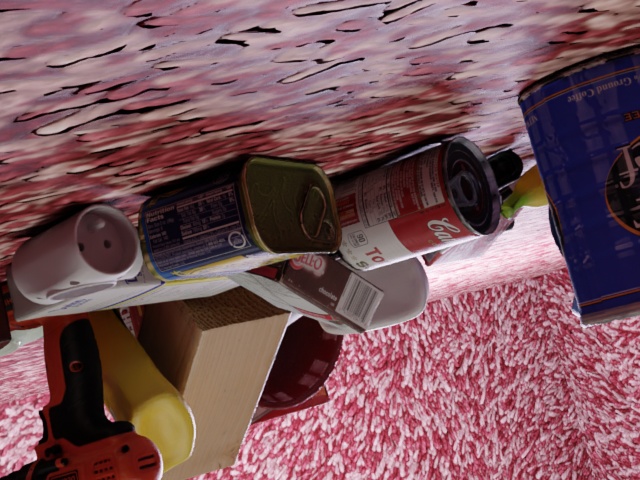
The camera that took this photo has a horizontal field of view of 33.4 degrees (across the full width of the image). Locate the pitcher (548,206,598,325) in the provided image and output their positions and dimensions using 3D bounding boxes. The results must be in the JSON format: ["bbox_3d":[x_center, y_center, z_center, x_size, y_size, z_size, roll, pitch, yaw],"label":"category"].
[{"bbox_3d":[0.293,-0.022,0.932,0.149,0.145,0.242,-22,173,29],"label":"pitcher"}]

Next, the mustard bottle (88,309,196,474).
[{"bbox_3d":[-0.174,0.106,0.908,0.058,0.192,0.096,-29,137,-18],"label":"mustard bottle"}]

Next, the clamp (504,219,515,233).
[{"bbox_3d":[0.102,-0.007,1.056,0.165,0.036,0.209,-16,172,16],"label":"clamp"}]

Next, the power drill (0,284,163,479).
[{"bbox_3d":[-0.213,0.124,0.831,0.185,0.188,0.057,-21,172,32],"label":"power drill"}]

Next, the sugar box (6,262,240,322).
[{"bbox_3d":[-0.127,0.021,0.780,0.094,0.048,0.175,-20,168,40],"label":"sugar box"}]

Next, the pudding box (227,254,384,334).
[{"bbox_3d":[-0.022,0.024,0.754,0.090,0.039,0.113,15,166,40],"label":"pudding box"}]

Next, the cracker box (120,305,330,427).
[{"bbox_3d":[-0.104,0.124,1.156,0.213,0.164,0.072,-8,168,-45],"label":"cracker box"}]

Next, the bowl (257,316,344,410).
[{"bbox_3d":[-0.052,0.092,1.106,0.161,0.162,0.055,-9,-170,-37],"label":"bowl"}]

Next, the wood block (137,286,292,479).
[{"bbox_3d":[-0.109,0.115,0.955,0.090,0.090,0.206,-11,137,-34],"label":"wood block"}]

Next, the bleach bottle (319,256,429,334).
[{"bbox_3d":[0.065,0.045,1.017,0.103,0.068,0.250,-15,176,12],"label":"bleach bottle"}]

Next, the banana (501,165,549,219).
[{"bbox_3d":[0.228,-0.055,0.790,0.198,0.037,0.069,-17,-148,12],"label":"banana"}]

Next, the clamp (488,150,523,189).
[{"bbox_3d":[0.082,-0.024,0.860,0.120,0.039,0.172,-17,172,-15],"label":"clamp"}]

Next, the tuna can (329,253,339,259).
[{"bbox_3d":[-0.006,0.001,0.912,0.086,0.034,0.086,-14,173,-2],"label":"tuna can"}]

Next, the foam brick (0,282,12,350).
[{"bbox_3d":[-0.255,0.057,0.759,0.051,0.053,0.078,-11,172,-27],"label":"foam brick"}]

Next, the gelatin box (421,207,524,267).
[{"bbox_3d":[0.138,-0.015,0.969,0.073,0.030,0.089,-8,146,-40],"label":"gelatin box"}]

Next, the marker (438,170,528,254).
[{"bbox_3d":[0.148,-0.029,0.905,0.121,0.020,0.020,-34,173,-2],"label":"marker"}]

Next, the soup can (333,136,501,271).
[{"bbox_3d":[0.062,-0.023,0.726,0.102,0.068,0.068,-18,172,35],"label":"soup can"}]

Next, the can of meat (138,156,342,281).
[{"bbox_3d":[-0.048,-0.010,0.646,0.084,0.057,0.101,-16,173,28],"label":"can of meat"}]

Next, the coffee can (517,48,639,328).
[{"bbox_3d":[0.183,-0.030,0.617,0.103,0.140,0.103,-14,173,-2],"label":"coffee can"}]
